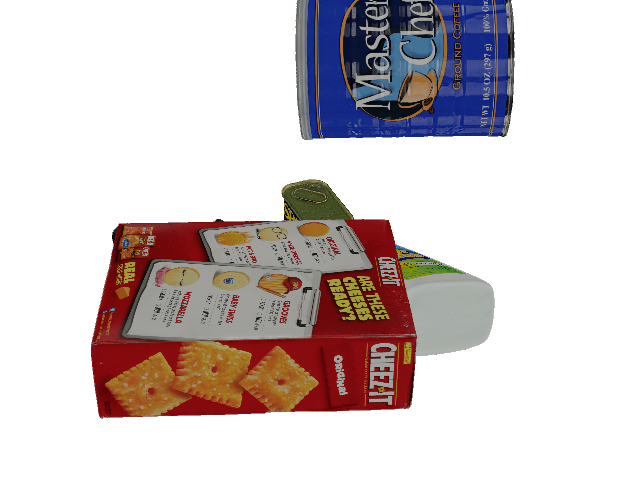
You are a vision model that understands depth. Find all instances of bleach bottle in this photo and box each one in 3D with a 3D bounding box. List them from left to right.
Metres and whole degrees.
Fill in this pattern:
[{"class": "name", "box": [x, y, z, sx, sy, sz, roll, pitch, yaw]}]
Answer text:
[{"class": "bleach bottle", "box": [0.058, 0.036, 1.020, 0.102, 0.068, 0.251, -3, 15, -25]}]

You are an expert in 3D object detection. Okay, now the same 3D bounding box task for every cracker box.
[{"class": "cracker box", "box": [-0.048, 0.053, 0.774, 0.213, 0.072, 0.164, -1, 30, -3]}]

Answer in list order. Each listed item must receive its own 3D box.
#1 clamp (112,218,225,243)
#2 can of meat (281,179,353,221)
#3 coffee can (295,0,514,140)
[{"class": "clamp", "box": [-0.134, 0.023, 1.055, 0.120, 0.039, 0.171, -13, 33, -14]}, {"class": "can of meat", "box": [-0.005, -0.007, 1.218, 0.057, 0.084, 0.102, -14, 39, -20]}, {"class": "coffee can", "box": [0.056, -0.121, 0.732, 0.140, 0.103, 0.103, -1, 0, 3]}]
